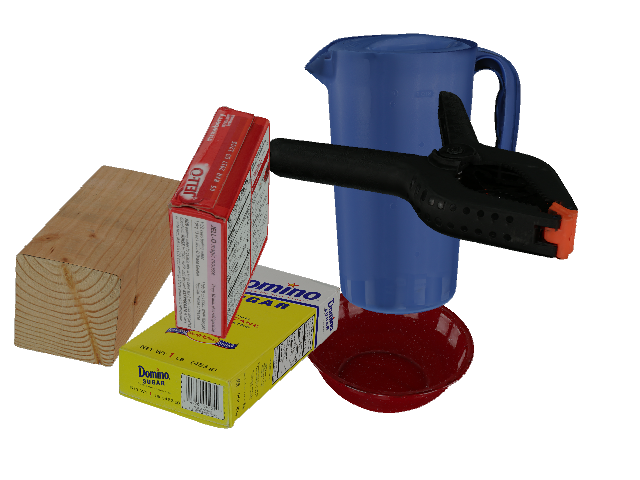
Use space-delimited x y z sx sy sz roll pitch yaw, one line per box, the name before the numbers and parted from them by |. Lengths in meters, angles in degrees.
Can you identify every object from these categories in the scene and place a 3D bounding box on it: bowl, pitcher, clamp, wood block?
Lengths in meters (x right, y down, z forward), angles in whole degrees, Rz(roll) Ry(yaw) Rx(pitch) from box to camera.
bowl | 0.061 0.112 1.010 0.162 0.055 0.162 3 34 -2
pitcher | 0.082 -0.063 0.960 0.149 0.243 0.144 14 23 40
clamp | 0.073 -0.040 0.678 0.164 0.036 0.210 -16 33 -24
wood block | -0.193 0.016 0.968 0.090 0.091 0.206 12 26 4

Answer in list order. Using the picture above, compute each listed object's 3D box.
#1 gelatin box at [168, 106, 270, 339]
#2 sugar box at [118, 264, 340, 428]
gelatin box | -0.049 -0.008 0.522 0.030 0.073 0.089 12 -43 8
sugar box | -0.063 0.072 0.804 0.093 0.048 0.176 14 28 22
